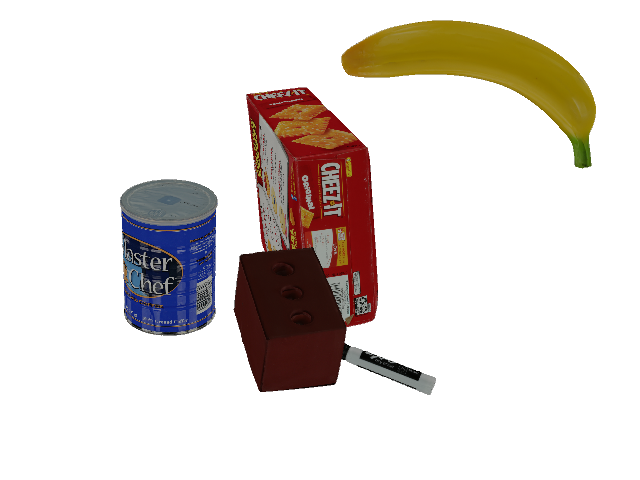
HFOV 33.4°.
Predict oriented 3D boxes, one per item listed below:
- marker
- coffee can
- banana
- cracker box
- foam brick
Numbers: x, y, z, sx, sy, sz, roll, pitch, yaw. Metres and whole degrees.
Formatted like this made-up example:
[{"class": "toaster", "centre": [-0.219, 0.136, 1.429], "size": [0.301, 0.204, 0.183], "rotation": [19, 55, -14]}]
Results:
[{"class": "marker", "centre": [0.058, 0.126, 1.084], "size": [0.121, 0.020, 0.020], "rotation": [21, 4, 11]}, {"class": "coffee can", "centre": [-0.164, 0.018, 1.163], "size": [0.103, 0.140, 0.103], "rotation": [3, 27, -2]}, {"class": "banana", "centre": [0.115, -0.115, 0.741], "size": [0.197, 0.069, 0.037], "rotation": [21, -2, -9]}, {"class": "cracker box", "centre": [-0.010, -0.036, 0.983], "size": [0.072, 0.164, 0.214], "rotation": [-9, 23, -11]}, {"class": "foam brick", "centre": [-0.021, 0.051, 0.688], "size": [0.053, 0.051, 0.078], "rotation": [-5, 43, -18]}]
